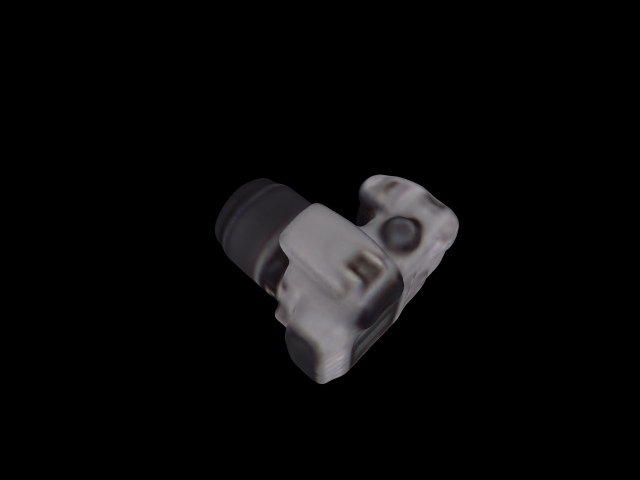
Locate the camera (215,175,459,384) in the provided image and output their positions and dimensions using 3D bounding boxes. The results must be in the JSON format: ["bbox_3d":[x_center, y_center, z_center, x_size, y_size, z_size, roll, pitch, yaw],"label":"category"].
[{"bbox_3d":[0.004,0.001,0.400,0.136,0.101,0.143,39,69,18],"label":"camera"}]
